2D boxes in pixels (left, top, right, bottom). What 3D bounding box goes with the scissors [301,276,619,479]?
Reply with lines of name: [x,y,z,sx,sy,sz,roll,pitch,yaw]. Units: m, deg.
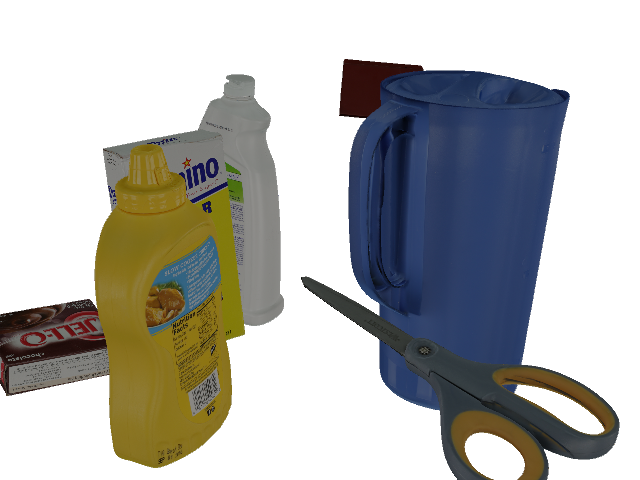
scissors: [0.052,0.075,0.557,0.202,0.016,0.096,19,42,26]

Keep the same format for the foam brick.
foam brick: [0.058,-0.143,1.017,0.078,0.051,0.053,6,14,3]

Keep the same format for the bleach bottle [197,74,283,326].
bleach bottle: [-0.082,-0.044,1.101,0.103,0.251,0.068,16,24,25]

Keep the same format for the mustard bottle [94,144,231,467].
mustard bottle: [-0.096,0.035,0.649,0.058,0.192,0.096,11,27,27]

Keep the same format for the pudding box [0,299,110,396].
pudding box: [-0.252,0.098,0.999,0.113,0.039,0.090,-11,30,-29]

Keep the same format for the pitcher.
pitcher: [0.095,0.001,0.787,0.149,0.243,0.145,4,19,4]

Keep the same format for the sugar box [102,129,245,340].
sugar box: [-0.119,0.003,0.882,0.093,0.176,0.048,-16,21,-31]
